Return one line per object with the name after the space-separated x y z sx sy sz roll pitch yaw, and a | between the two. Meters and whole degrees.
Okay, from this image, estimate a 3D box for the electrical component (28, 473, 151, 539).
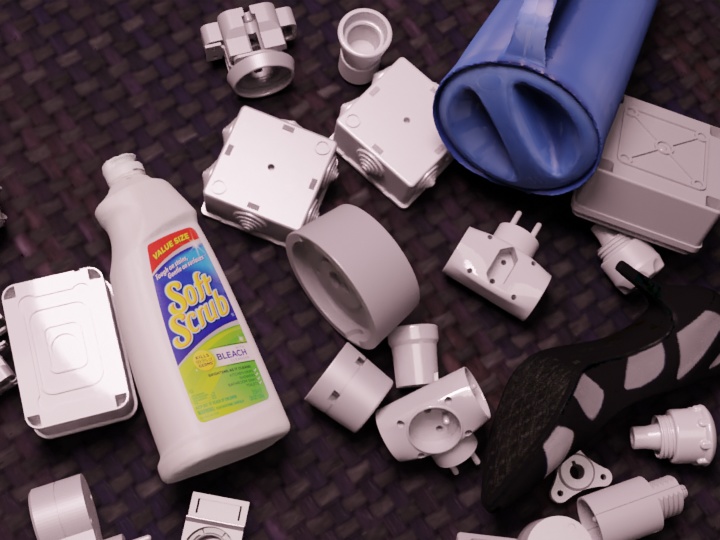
-0.183 0.213 0.772 0.074 0.052 0.138 -17 76 -10 | electrical component

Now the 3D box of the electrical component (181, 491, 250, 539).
-0.108 0.205 0.776 0.042 0.063 0.081 12 74 -3 | electrical component

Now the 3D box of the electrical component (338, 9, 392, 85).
0.001 -0.183 0.897 0.044 0.065 0.044 1 74 -5 | electrical component

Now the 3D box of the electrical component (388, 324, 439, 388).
0.043 0.068 0.843 0.040 0.040 0.046 -4 80 -6 | electrical component

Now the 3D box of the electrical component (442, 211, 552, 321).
0.119 -0.011 0.870 0.077 0.043 0.079 31 73 4 | electrical component

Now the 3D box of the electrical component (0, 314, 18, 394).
-0.293 0.071 0.809 0.081 0.042 0.063 -38 84 -13 | electrical component

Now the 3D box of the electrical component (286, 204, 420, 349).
0.000 0.000 0.825 0.060 0.108 0.108 -37 80 -20 | electrical component

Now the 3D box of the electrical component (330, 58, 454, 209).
0.035 -0.114 0.889 0.100 0.048 0.099 42 74 6 | electrical component

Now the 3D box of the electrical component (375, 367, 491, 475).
0.064 0.124 0.821 0.077 0.044 0.079 -28 111 12 | electrical component

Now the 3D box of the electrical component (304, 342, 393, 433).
-0.007 0.091 0.824 0.047 0.055 0.055 37 74 2 | electrical component

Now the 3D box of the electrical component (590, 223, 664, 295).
0.215 -0.015 0.881 0.043 0.043 0.062 -34 78 -13 | electrical component

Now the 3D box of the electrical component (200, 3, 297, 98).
-0.087 -0.180 0.893 0.078 0.058 0.057 -15 73 -9 | electrical component

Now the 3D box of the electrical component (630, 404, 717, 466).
0.244 0.130 0.842 0.062 0.048 0.048 -2 74 1 | electrical component

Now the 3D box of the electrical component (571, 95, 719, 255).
0.236 -0.080 0.875 0.109 0.056 0.108 20 48 0 | electrical component

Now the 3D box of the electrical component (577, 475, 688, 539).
0.213 0.182 0.823 0.081 0.043 0.043 -17 76 -10 | electrical component

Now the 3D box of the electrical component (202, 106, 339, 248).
-0.072 -0.075 0.868 0.100 0.048 0.099 22 73 1 | electrical component

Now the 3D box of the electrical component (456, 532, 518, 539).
0.091 0.248 0.782 0.047 0.083 0.075 7 112 -3 | electrical component

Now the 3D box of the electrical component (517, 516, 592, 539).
0.171 0.243 0.786 0.052 0.073 0.138 -30 79 -13 | electrical component

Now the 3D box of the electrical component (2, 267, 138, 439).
-0.217 0.063 0.810 0.078 0.057 0.113 -14 76 -9 | electrical component
